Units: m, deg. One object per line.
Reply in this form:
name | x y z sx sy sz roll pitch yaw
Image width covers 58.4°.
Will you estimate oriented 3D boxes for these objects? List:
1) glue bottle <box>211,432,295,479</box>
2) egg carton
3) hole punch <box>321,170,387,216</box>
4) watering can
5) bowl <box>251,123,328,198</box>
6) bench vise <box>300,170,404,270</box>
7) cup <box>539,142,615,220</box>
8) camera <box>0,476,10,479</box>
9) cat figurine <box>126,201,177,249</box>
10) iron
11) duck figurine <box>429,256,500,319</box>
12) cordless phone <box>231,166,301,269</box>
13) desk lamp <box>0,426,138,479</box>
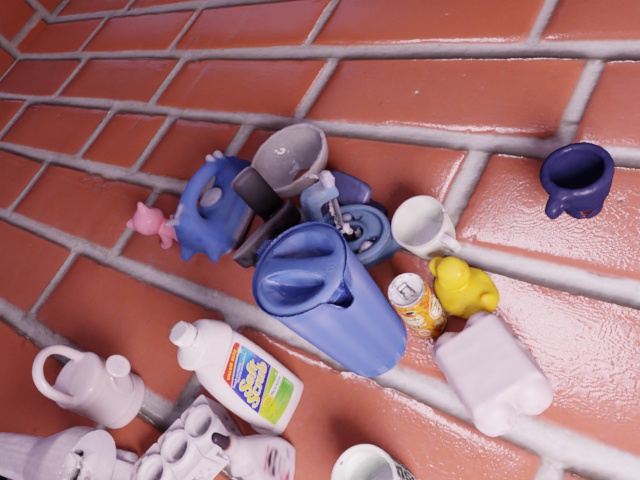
glue bottle | -0.089 0.284 0.749 0.037 0.174 0.078 -16 51 23
egg carton | 0.214 0.164 0.717 0.107 0.070 0.150 -35 46 5
hole punch | 0.043 -0.051 0.970 0.108 0.091 0.101 30 77 43
watering can | -0.390 0.236 0.962 0.173 0.195 0.100 -37 46 4
bowl | -0.048 -0.141 1.105 0.167 0.075 0.167 -17 50 22
bench vise | 0.015 0.008 0.853 0.207 0.220 0.121 -50 46 -9
cup | 0.347 -0.060 0.779 0.091 0.095 0.118 26 74 42
camera | -0.536 0.442 0.969 0.143 0.101 0.136 -47 46 -6
cat figurine | -0.329 -0.034 1.176 0.127 0.118 0.067 1 59 33
iron | -0.209 -0.087 1.122 0.118 0.142 0.258 1 59 33
duck figurine | 0.195 0.059 0.795 0.077 0.086 0.104 -48 46 -7
cordless phone | -0.119 -0.036 0.995 0.148 0.186 0.093 -48 46 -7
desk lamp | -0.374 0.347 0.857 0.202 0.214 0.118 -4 56 30
